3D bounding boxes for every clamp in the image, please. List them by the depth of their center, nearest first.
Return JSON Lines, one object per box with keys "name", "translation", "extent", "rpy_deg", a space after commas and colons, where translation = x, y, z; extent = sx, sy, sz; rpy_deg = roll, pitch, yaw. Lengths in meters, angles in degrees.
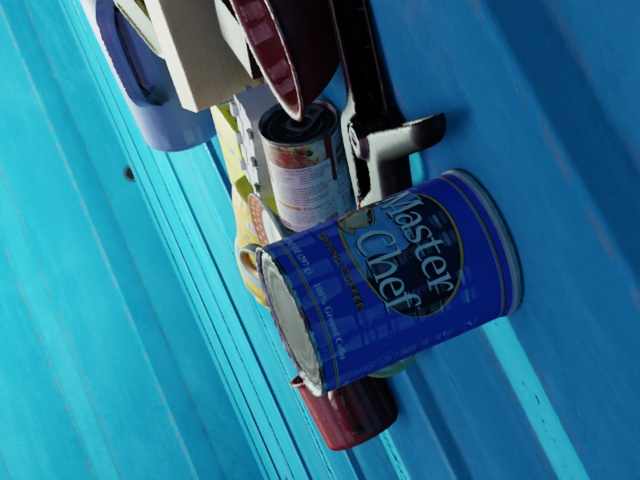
{"name": "clamp", "translation": [0.043, -0.072, 0.744], "extent": [0.210, 0.036, 0.165], "rpy_deg": [85, 165, -50]}

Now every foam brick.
{"name": "foam brick", "translation": [-0.053, -0.188, 0.927], "extent": [0.053, 0.051, 0.078], "rpy_deg": [82, 161, -47]}

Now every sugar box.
{"name": "sugar box", "translation": [-0.078, -0.082, 1.219], "extent": [0.093, 0.048, 0.176], "rpy_deg": [-126, 20, -46]}

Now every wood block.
{"name": "wood block", "translation": [-0.119, -0.238, 1.025], "extent": [0.090, 0.090, 0.206], "rpy_deg": [-149, 38, -71]}

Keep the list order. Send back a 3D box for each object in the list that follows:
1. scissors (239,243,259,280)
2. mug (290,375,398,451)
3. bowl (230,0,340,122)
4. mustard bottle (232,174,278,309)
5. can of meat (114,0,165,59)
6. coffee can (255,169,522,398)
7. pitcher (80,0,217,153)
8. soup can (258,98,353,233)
{"name": "scissors", "translation": [-0.045, 0.014, 1.084], "extent": [0.096, 0.016, 0.202], "rpy_deg": [44, 154, 18]}
{"name": "mug", "translation": [0.028, 0.163, 1.080], "extent": [0.081, 0.093, 0.117], "rpy_deg": [63, -177, -3]}
{"name": "bowl", "translation": [-0.025, -0.173, 0.801], "extent": [0.162, 0.055, 0.162], "rpy_deg": [63, 172, 15]}
{"name": "mustard bottle", "translation": [-0.053, 0.015, 1.187], "extent": [0.096, 0.058, 0.192], "rpy_deg": [34, 146, 23]}
{"name": "can of meat", "translation": [-0.156, -0.250, 1.097], "extent": [0.102, 0.083, 0.058], "rpy_deg": [51, 160, -18]}
{"name": "coffee can", "translation": [0.042, 0.026, 0.683], "extent": [0.103, 0.140, 0.103], "rpy_deg": [158, 90, -77]}
{"name": "pitcher", "translation": [-0.200, -0.224, 1.282], "extent": [0.145, 0.149, 0.243], "rpy_deg": [32, 147, 47]}
{"name": "soup can", "translation": [-0.011, -0.062, 0.921], "extent": [0.068, 0.068, 0.102], "rpy_deg": [-126, 18, -47]}
